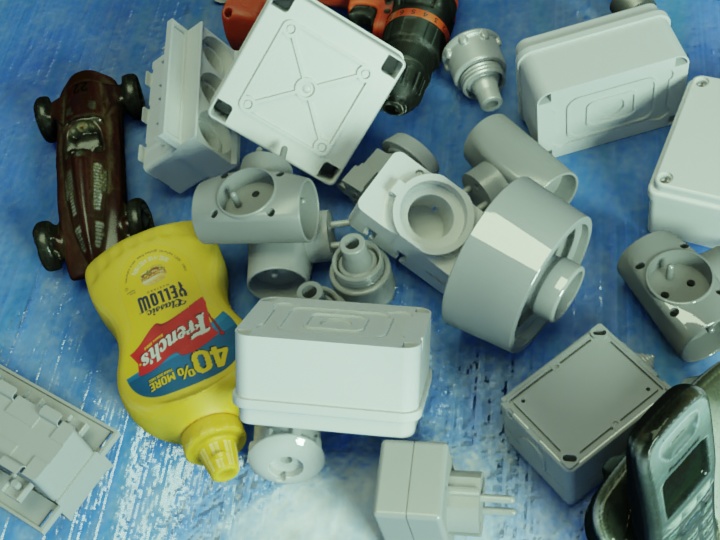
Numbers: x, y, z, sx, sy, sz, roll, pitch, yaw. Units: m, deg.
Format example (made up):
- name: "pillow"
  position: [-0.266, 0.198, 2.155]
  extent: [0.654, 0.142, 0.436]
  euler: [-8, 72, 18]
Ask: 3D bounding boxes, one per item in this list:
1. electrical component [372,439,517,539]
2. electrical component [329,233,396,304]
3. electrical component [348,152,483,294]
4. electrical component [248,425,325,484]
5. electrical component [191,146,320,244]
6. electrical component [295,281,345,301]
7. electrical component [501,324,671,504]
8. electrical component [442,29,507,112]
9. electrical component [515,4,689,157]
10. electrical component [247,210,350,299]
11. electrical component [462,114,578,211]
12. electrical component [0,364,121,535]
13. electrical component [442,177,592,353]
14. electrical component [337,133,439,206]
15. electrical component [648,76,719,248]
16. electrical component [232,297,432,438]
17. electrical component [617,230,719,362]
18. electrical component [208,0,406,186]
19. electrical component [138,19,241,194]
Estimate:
- name: "electrical component"
  position: [0.052, 0.135, 0.626]
  extent: [0.077, 0.065, 0.047]
  euler: [1, 56, 12]
- name: "electrical component"
  position: [0.000, 0.000, 0.733]
  extent: [0.043, 0.062, 0.043]
  euler: [-6, 54, 8]
- name: "electrical component"
  position: [0.044, -0.031, 0.724]
  extent: [0.089, 0.055, 0.050]
  euler: [36, 76, -1]
- name: "electrical component"
  position: [-0.046, 0.101, 0.685]
  extent: [0.048, 0.048, 0.062]
  euler: [-8, 42, 6]
- name: "electrical component"
  position: [-0.068, -0.055, 0.739]
  extent: [0.077, 0.044, 0.079]
  euler: [-1, 56, 16]
- name: "electrical component"
  position: [-0.028, 0.032, 0.716]
  extent: [0.043, 0.062, 0.043]
  euler: [-5, 54, 8]
- name: "electrical component"
  position: [0.140, 0.084, 0.645]
  extent: [0.096, 0.061, 0.061]
  euler: [-35, 56, -13]
- name: "electrical component"
  position: [0.093, -0.151, 0.831]
  extent: [0.048, 0.048, 0.062]
  euler: [-16, 61, 1]
- name: "electrical component"
  position: [0.173, -0.137, 0.782]
  extent: [0.113, 0.078, 0.057]
  euler: [-16, 57, 1]
- name: "electrical component"
  position: [-0.040, -0.022, 0.768]
  extent: [0.079, 0.044, 0.077]
  euler: [-7, 55, 7]
- name: "electrical component"
  position: [0.100, -0.063, 0.766]
  extent: [0.079, 0.044, 0.077]
  euler: [-34, 56, -12]
- name: "electrical component"
  position: [-0.232, 0.107, 0.706]
  extent: [0.121, 0.063, 0.078]
  euler: [23, 63, 25]
- name: "electrical component"
  position: [0.107, 0.002, 0.684]
  extent: [0.060, 0.108, 0.108]
  euler: [31, 66, 22]
- name: "electrical component"
  position: [0.025, -0.066, 0.785]
  extent: [0.066, 0.048, 0.055]
  euler: [34, 75, 29]
- name: "electrical component"
  position: [0.262, -0.068, 0.728]
  extent: [0.109, 0.056, 0.108]
  euler: [16, 60, 22]
- name: "electrical component"
  position: [-0.015, 0.058, 0.653]
  extent: [0.113, 0.057, 0.078]
  euler: [4, 17, 9]
- name: "electrical component"
  position: [0.220, 0.009, 0.691]
  extent: [0.079, 0.044, 0.077]
  euler: [-24, 54, -6]
- name: "electrical component"
  position: [-0.039, -0.135, 0.785]
  extent: [0.109, 0.056, 0.108]
  euler: [29, 103, -11]
- name: "electrical component"
  position: [-0.133, -0.125, 0.843]
  extent: [0.063, 0.079, 0.121]
  euler: [-27, 49, 29]
